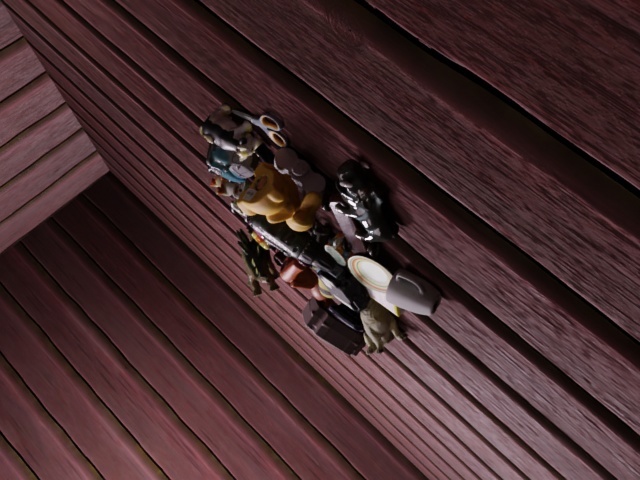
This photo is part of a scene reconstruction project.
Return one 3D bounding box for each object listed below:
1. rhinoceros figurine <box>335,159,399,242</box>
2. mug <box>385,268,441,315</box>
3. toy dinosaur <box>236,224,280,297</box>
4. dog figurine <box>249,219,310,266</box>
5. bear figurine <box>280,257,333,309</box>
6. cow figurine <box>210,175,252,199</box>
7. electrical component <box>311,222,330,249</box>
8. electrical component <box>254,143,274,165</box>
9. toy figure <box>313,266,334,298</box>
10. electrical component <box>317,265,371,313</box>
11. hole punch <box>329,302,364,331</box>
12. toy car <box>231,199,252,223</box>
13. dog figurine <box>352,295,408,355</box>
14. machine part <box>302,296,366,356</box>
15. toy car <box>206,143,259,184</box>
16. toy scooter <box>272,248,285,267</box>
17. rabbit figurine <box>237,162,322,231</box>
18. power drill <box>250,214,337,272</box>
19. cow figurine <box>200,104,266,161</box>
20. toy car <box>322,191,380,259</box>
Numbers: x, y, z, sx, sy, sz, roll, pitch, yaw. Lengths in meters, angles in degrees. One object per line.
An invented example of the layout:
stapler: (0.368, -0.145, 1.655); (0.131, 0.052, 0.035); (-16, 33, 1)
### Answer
rhinoceros figurine: (0.086, -0.071, 1.042); (0.112, 0.073, 0.190); (21, 149, 56)
mug: (0.208, 0.111, 1.166); (0.107, 0.081, 0.109); (24, 148, 26)
toy dinosaur: (-0.207, 0.050, 1.754); (0.472, 0.105, 0.198); (-138, 33, -73)
dog figurine: (-0.092, -0.004, 1.537); (0.219, 0.108, 0.191); (36, 159, 21)
bear figurine: (-0.018, 0.111, 1.618); (0.196, 0.120, 0.132); (29, 132, -13)
cow figurine: (-0.232, -0.153, 1.536); (0.127, 0.085, 0.195); (9, -165, -27)
electrical component: (-0.003, -0.004, 1.399); (0.045, 0.078, 0.102); (12, 169, -7)
electrical component: (-0.109, -0.169, 1.267); (0.119, 0.075, 0.048); (44, 162, -6)
toy figure: (0.028, 0.095, 1.502); (0.082, 0.089, 0.180); (46, 166, 26)
electrical component: (0.057, 0.112, 1.375); (0.115, 0.058, 0.134); (30, 161, 42)
hole punch: (0.098, 0.221, 1.623); (0.142, 0.092, 0.115); (33, 161, 27)
toy car: (-0.199, -0.075, 1.623); (0.074, 0.056, 0.201); (35, 180, 26)
dog figurine: (0.143, 0.211, 1.512); (0.190, 0.121, 0.172); (60, 159, 5)
machine part: (0.045, 0.269, 1.697); (0.201, 0.087, 0.201); (34, -176, -13)
toy car: (-0.212, -0.203, 1.382); (0.103, 0.109, 0.161); (8, 164, 28)
toy scooter: (-0.102, 0.068, 1.760); (0.184, 0.075, 0.135); (42, 162, 23)
rabbit figurine: (-0.066, -0.079, 1.175); (0.163, 0.122, 0.173); (9, 155, 46)
power drill: (-0.069, 0.006, 1.327); (0.232, 0.086, 0.207); (34, -179, -8)
cow figurine: (-0.208, -0.244, 1.291); (0.167, 0.098, 0.068); (40, 155, 19)
toy car: (0.074, -0.032, 1.187); (0.089, 0.053, 0.201); (7, 144, 33)
